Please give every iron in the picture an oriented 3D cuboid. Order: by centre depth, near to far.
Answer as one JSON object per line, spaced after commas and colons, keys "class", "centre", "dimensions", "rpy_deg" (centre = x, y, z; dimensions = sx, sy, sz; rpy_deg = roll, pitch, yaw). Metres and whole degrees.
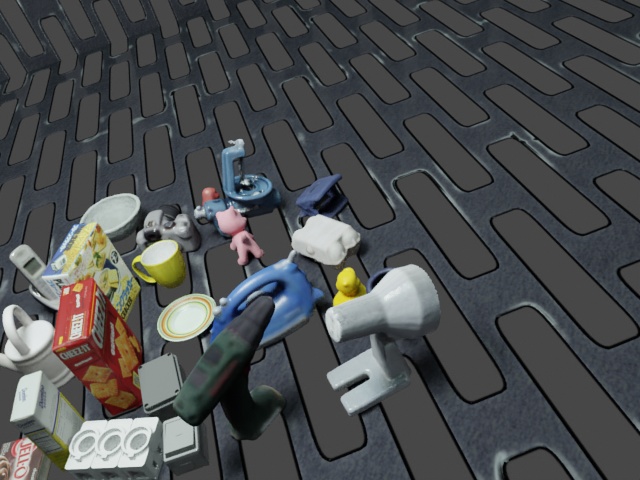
{"class": "iron", "centre": [-0.126, 0.126, 1.127], "dimensions": [0.259, 0.142, 0.118], "rpy_deg": [-31, 42, -16]}

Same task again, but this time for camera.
{"class": "camera", "centre": [-0.377, -0.037, 1.431], "dimensions": [0.143, 0.101, 0.136], "rpy_deg": [-11, 41, 8]}

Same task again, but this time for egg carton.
{"class": "egg carton", "centre": [0.012, 0.005, 1.271], "dimensions": [0.149, 0.069, 0.107], "rpy_deg": [21, 53, 36]}

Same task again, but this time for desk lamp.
{"class": "desk lamp", "centre": [0.099, 0.161, 0.952], "dimensions": [0.203, 0.214, 0.117], "rpy_deg": [-27, 41, -11]}

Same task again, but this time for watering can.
{"class": "watering can", "centre": [-0.583, 0.214, 1.149], "dimensions": [0.173, 0.194, 0.100], "rpy_deg": [-36, 44, -20]}

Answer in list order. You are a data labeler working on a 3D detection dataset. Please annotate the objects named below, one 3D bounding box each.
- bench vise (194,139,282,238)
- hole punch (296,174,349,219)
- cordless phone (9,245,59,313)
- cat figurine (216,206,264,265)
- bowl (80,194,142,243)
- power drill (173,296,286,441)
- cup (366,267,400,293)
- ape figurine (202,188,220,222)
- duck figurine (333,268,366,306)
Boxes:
{"class": "bench vise", "centre": [-0.205, -0.120, 1.371], "dimensions": [0.208, 0.220, 0.121], "rpy_deg": [-41, 45, -25]}
{"class": "hole punch", "centre": [-0.001, -0.109, 1.387], "dimensions": [0.100, 0.091, 0.109], "rpy_deg": [18, 52, 35]}
{"class": "cordless phone", "centre": [-0.624, 0.064, 1.339], "dimensions": [0.093, 0.185, 0.148], "rpy_deg": [7, 46, 26]}
{"class": "cat figurine", "centre": [-0.193, -0.022, 1.336], "dimensions": [0.067, 0.118, 0.127], "rpy_deg": [-28, 41, -12]}
{"class": "bowl", "centre": [-0.541, -0.045, 1.519], "dimensions": [0.167, 0.075, 0.167], "rpy_deg": [-10, 41, 9]}
{"class": "power drill", "centre": [-0.132, 0.232, 0.959], "dimensions": [0.075, 0.209, 0.230], "rpy_deg": [20, 53, 36]}
{"class": "cup", "centre": [0.137, 0.123, 1.074], "dimensions": [0.091, 0.095, 0.118], "rpy_deg": [-3, 42, 16]}
{"class": "ape figurine", "centre": [-0.271, -0.094, 1.465], "dimensions": [0.076, 0.092, 0.077], "rpy_deg": [-36, 44, -21]}
{"class": "duck figurine", "centre": [0.058, 0.102, 1.132], "dimensions": [0.077, 0.086, 0.104], "rpy_deg": [-8, 41, 11]}
